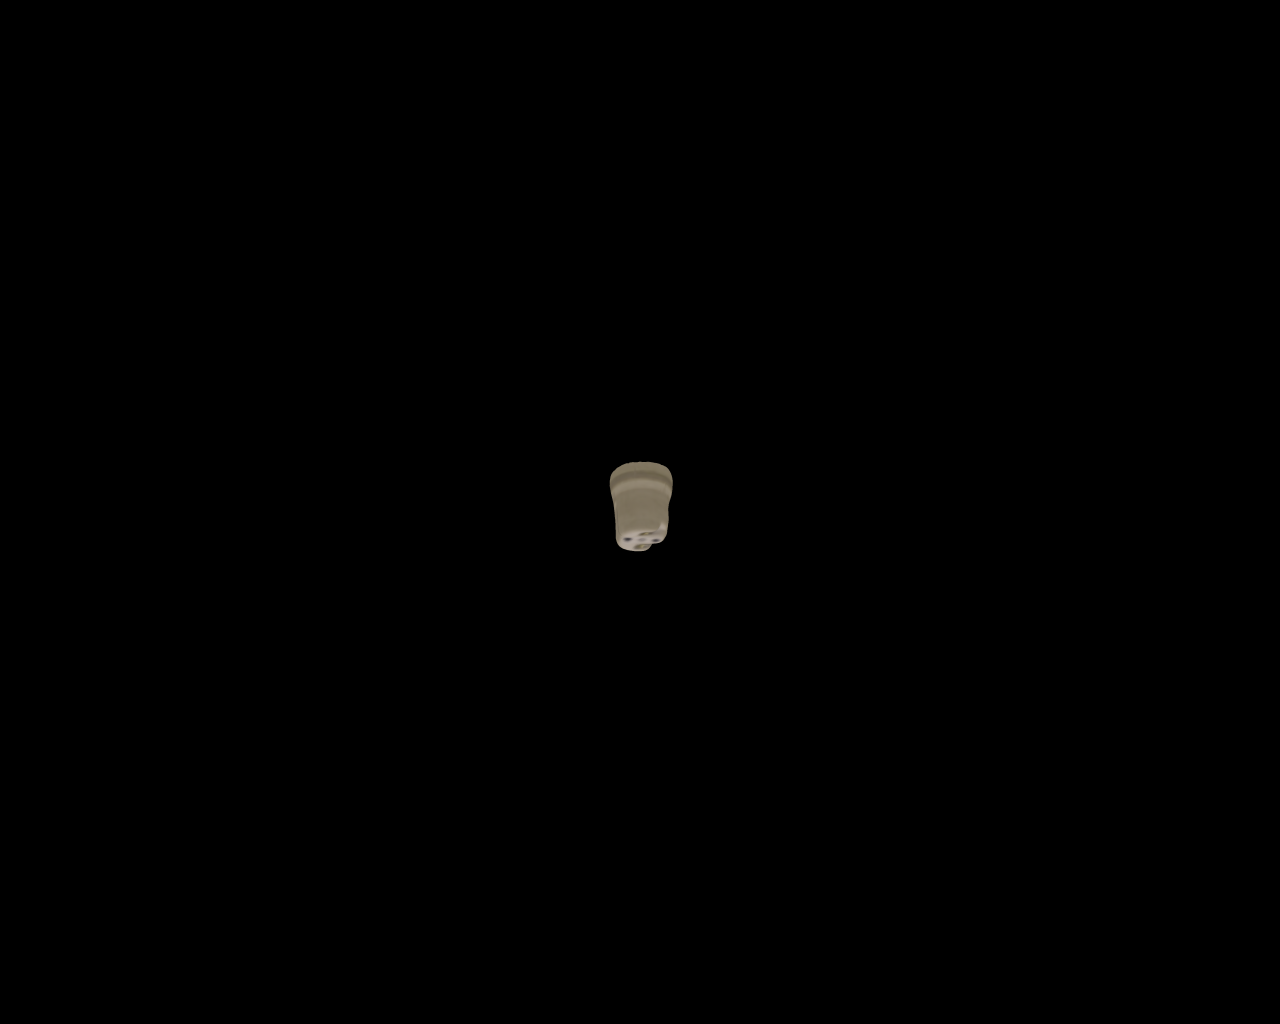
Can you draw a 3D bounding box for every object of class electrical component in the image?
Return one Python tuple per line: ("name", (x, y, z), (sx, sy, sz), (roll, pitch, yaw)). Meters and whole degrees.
("electrical component", (0.001, -0.003, 0.650), (0.040, 0.046, 0.040), (0, -28, 0))
